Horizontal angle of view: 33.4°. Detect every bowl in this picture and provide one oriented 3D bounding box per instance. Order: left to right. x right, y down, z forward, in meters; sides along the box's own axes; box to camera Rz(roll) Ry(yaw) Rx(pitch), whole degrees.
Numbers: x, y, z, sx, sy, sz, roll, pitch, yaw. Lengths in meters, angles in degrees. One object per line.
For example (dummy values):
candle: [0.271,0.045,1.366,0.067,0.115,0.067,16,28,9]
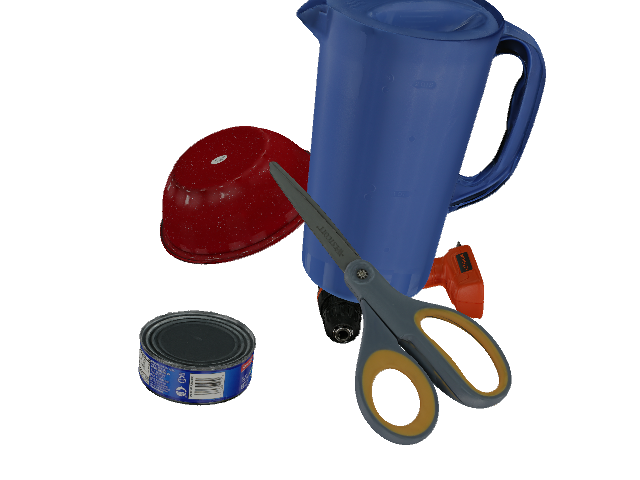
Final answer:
bowl: [-0.079,-0.052,0.941,0.162,0.055,0.162,-16,37,12]

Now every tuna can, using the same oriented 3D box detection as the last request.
tuna can: [-0.092,0.087,0.793,0.086,0.034,0.086,6,24,-3]

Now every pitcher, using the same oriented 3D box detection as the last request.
pitcher: [0.063,-0.073,0.830,0.144,0.243,0.149,-21,42,-38]

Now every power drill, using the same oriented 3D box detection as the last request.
power drill: [0.089,0.057,1.225,0.187,0.057,0.184,-1,28,-1]

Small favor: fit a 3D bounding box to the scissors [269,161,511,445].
scissors: [0.017,0.040,0.623,0.202,0.096,0.016,37,-23,16]
